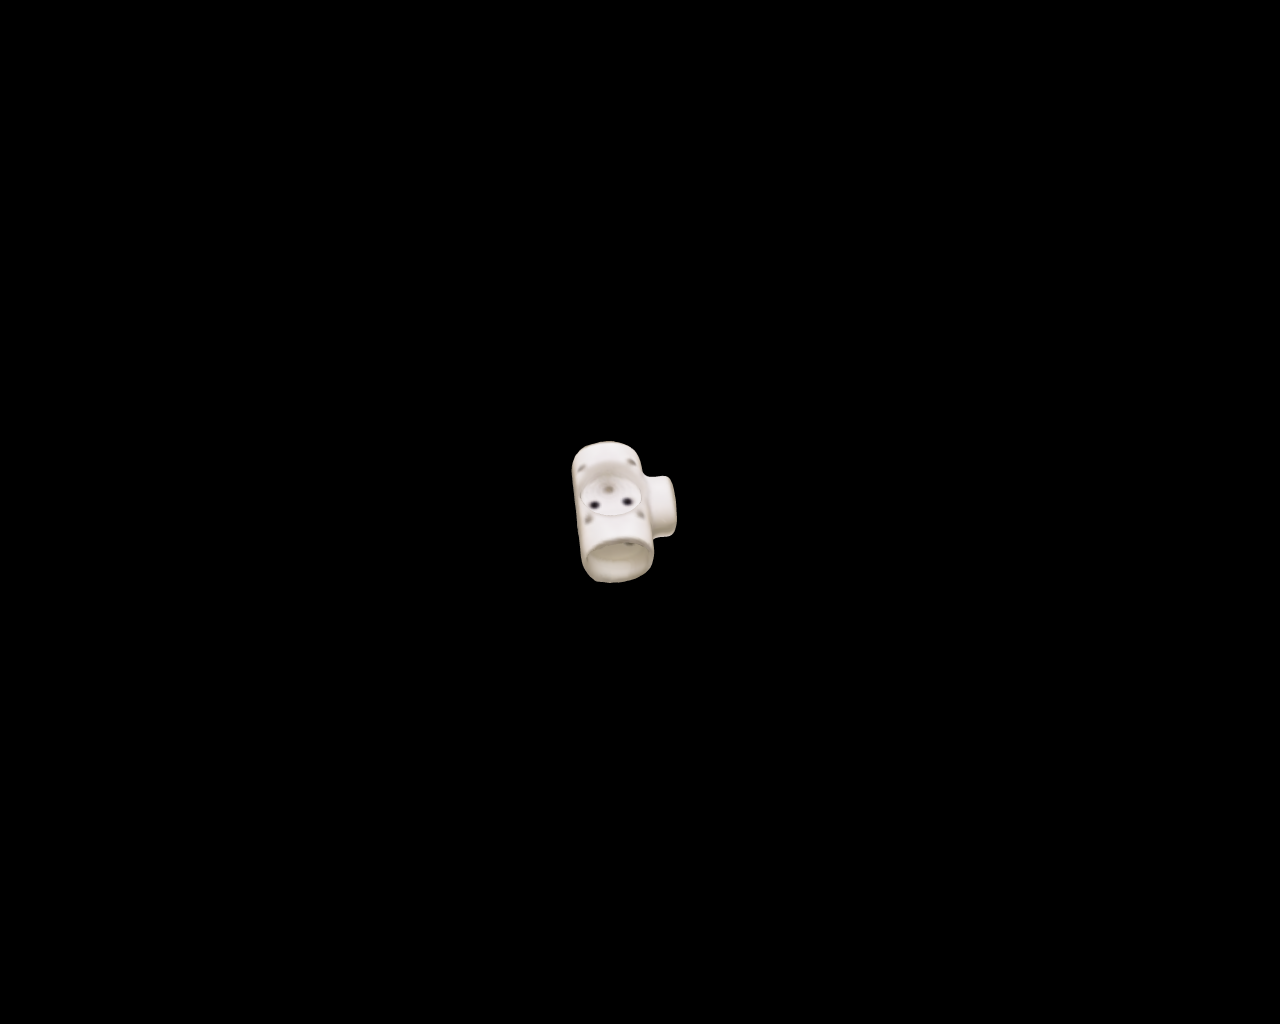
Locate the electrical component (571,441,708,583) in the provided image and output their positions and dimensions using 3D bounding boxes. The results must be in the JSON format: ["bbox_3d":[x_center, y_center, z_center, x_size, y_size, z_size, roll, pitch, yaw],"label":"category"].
[{"bbox_3d":[0.001,-0.003,0.650,0.079,0.077,0.044,-5,-39,-4],"label":"electrical component"}]
